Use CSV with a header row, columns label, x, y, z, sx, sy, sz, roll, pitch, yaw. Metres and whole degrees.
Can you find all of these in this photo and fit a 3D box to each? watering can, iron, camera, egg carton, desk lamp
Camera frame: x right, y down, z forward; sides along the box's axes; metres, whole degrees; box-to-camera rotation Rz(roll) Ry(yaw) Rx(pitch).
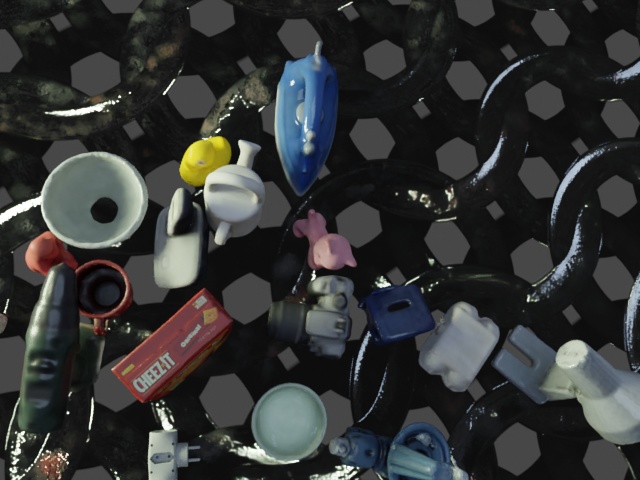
label,x,y,z,sx,sy,sz,roll,pitch,yaw
watering can,-0.142,-0.081,0.951,0.101,0.194,0.173,-5,78,-11
iron,-0.018,-0.220,1.032,0.119,0.141,0.258,5,77,-9
camera,-0.017,0.127,0.976,0.137,0.100,0.143,9,76,-8
egg carton,0.248,0.189,1.025,0.107,0.069,0.150,38,74,0
desk lamp,0.433,0.239,0.973,0.203,0.213,0.118,38,74,0

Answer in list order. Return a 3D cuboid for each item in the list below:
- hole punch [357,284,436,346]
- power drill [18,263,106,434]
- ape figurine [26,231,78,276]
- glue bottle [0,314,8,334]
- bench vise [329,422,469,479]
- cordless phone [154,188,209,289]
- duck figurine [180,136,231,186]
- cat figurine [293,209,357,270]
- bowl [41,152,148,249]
label,x,y,z,sx,sy,sz,roll,pitch,yaw
hole punch,0.134,0.129,1.007,0.109,0.091,0.101,-14,80,-13
power drill,-0.380,0.162,0.847,0.076,0.208,0.230,7,76,-8
ape figurine,-0.441,0.022,0.928,0.076,0.092,0.078,0,77,-10
glue bottle,-0.532,0.112,0.849,0.078,0.173,0.037,12,76,-7
bench vise,0.125,0.353,0.888,0.207,0.219,0.121,-5,78,-11
cordless phone,-0.227,-0.001,0.923,0.094,0.185,0.147,-1,78,-10
duck figurine,-0.202,-0.149,1.012,0.077,0.086,0.105,45,74,2
cat figurine,0.009,0.004,0.999,0.067,0.117,0.128,-26,83,-14
bowl,-0.372,-0.059,0.967,0.167,0.074,0.167,2,77,-10
